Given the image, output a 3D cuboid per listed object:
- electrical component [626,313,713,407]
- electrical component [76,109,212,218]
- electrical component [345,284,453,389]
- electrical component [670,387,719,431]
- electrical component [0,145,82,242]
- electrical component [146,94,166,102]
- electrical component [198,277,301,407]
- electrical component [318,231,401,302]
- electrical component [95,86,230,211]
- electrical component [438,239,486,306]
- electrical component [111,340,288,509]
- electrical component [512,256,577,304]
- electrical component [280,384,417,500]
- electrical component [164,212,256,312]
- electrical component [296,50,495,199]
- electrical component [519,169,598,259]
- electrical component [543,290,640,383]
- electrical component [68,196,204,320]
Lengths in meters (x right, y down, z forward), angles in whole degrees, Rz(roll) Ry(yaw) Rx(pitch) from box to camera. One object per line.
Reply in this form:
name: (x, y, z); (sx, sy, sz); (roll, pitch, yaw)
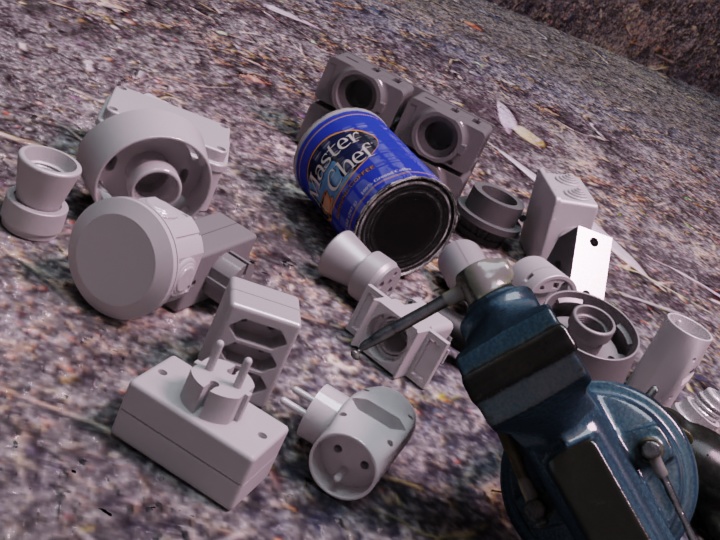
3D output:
electrical component: (0.281, 0.079, 0.961); (0.043, 0.077, 0.079); (35, 24, 24)
electrical component: (-0.164, -0.077, 0.827); (0.099, 0.099, 0.064); (10, 33, -33)
electrical component: (0.035, 0.049, 0.822); (0.081, 0.042, 0.064); (37, 22, 25)
electrical component: (0.269, 0.121, 0.864); (0.040, 0.078, 0.040); (35, 19, -14)
electrical component: (-0.226, -0.054, 0.761); (0.045, 0.055, 0.045); (21, 23, -9)
electrical component: (-0.207, -0.153, 1.024); (0.061, 0.035, 0.035); (30, 23, 18)
electrical component: (-0.073, 0.037, 0.703); (0.047, 0.065, 0.076); (19, 23, -15)
electrical component: (0.000, 0.000, 0.888); (0.055, 0.045, 0.045); (35, 25, 22)
electrical component: (-0.172, -0.106, 0.927); (0.113, 0.057, 0.078); (19, 23, -13)
electrical component: (0.101, 0.010, 0.972); (0.043, 0.043, 0.081); (16, 24, -20)
electrical component: (-0.083, 0.075, 0.600); (0.083, 0.075, 0.047); (30, 23, 12)
electrical component: (0.168, 0.019, 1.009); (0.055, 0.055, 0.047); (12, 22, -28)
electrical component: (-0.012, 0.096, 0.666); (0.079, 0.043, 0.077); (30, 23, 11)
electrical component: (-0.102, 0.002, 0.776); (0.076, 0.047, 0.083); (31, 23, 15)
electrical component: (0.036, -0.147, 1.167); (0.186, 0.105, 0.060); (28, 23, 7)
electrical component: (0.211, -0.050, 1.146); (0.048, 0.099, 0.099); (8, 25, -8)
electrical component: (0.195, 0.066, 0.950); (0.099, 0.064, 0.099); (13, 36, -10)
electrical component: (-0.148, -0.010, 0.715); (0.080, 0.080, 0.051); (31, 18, 14)
